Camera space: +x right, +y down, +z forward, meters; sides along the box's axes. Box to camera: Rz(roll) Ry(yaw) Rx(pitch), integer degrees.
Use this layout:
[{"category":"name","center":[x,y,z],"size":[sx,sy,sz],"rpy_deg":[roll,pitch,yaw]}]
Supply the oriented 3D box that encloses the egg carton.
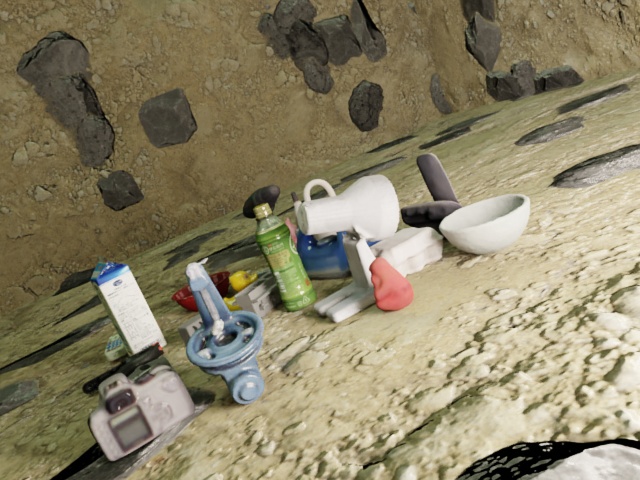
[{"category":"egg carton","center":[0.162,0.027,1.113],"size":[0.150,0.069,0.107],"rpy_deg":[-28,13,-25]}]

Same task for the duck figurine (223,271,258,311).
[{"category":"duck figurine","center":[-0.176,0.114,1.294],"size":[0.104,0.086,0.077],"rpy_deg":[-24,12,-10]}]

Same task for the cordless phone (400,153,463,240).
[{"category":"cordless phone","center":[0.233,-0.097,1.245],"size":[0.147,0.185,0.094],"rpy_deg":[-8,19,48]}]

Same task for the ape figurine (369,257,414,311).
[{"category":"ape figurine","center":[0.111,0.071,0.957],"size":[0.076,0.092,0.078],"rpy_deg":[-11,16,42]}]

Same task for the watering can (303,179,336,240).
[{"category":"watering can","center":[0.025,-0.063,1.449],"size":[0.172,0.194,0.101],"rpy_deg":[-14,15,34]}]

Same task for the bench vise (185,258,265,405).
[{"category":"bench vise","center":[-0.168,0.131,0.883],"size":[0.122,0.220,0.206],"rpy_deg":[-29,14,-29]}]

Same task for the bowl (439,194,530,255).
[{"category":"bowl","center":[0.307,-0.020,1.044],"size":[0.167,0.075,0.167],"rpy_deg":[-21,12,5]}]

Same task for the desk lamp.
[{"category":"desk lamp","center":[0.058,0.007,1.038],"size":[0.203,0.214,0.117],"rpy_deg":[-27,13,-21]}]

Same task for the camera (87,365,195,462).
[{"category":"camera","center":[-0.288,0.246,0.886],"size":[0.143,0.101,0.136],"rpy_deg":[-28,13,-24]}]

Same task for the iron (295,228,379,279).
[{"category":"iron","center":[0.012,0.005,1.302],"size":[0.257,0.141,0.119],"rpy_deg":[-10,17,44]}]

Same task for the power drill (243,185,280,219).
[{"category":"power drill","center":[-0.144,-0.057,1.684],"size":[0.076,0.208,0.228],"rpy_deg":[-29,14,-29]}]

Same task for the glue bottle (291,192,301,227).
[{"category":"glue bottle","center":[-0.041,-0.050,1.560],"size":[0.037,0.173,0.078],"rpy_deg":[-28,14,-24]}]

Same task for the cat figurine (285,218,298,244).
[{"category":"cat figurine","center":[-0.075,0.002,1.524],"size":[0.067,0.118,0.127],"rpy_deg":[-22,12,2]}]
